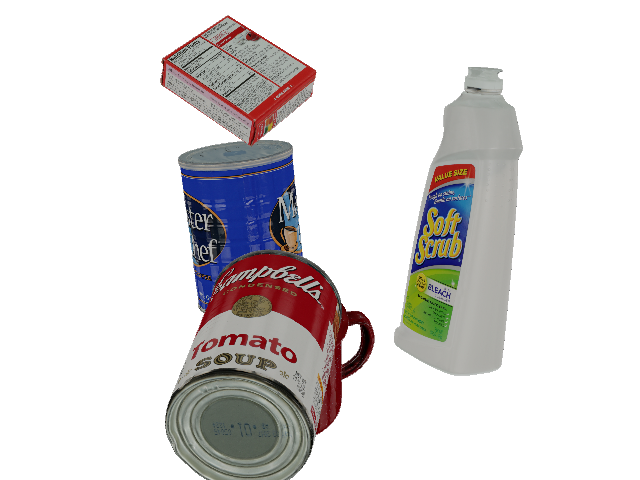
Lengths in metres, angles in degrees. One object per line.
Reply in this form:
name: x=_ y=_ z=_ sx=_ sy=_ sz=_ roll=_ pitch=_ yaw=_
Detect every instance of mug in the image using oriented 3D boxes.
mug: x=-0.015 y=0.086 z=0.769 sx=0.117 sy=0.081 sz=0.093 roll=-17 pitch=37 yaw=-21

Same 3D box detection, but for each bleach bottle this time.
bleach bottle: x=0.120 y=-0.020 z=0.898 sx=0.068 sy=0.251 sz=0.103 roll=-4 pitch=16 yaw=-30

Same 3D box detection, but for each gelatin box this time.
gelatin box: x=-0.060 y=-0.118 z=0.777 sx=0.089 sy=0.030 sz=0.073 roll=34 pitch=53 yaw=16

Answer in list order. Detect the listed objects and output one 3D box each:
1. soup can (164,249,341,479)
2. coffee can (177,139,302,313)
soup can: x=-0.030 y=0.059 z=0.505 sx=0.068 sy=0.068 sz=0.102 roll=0 pitch=30 yaw=9
coffee can: x=-0.069 y=-0.013 z=0.967 sx=0.103 sy=0.140 sz=0.103 roll=-5 pitch=15 yaw=1
